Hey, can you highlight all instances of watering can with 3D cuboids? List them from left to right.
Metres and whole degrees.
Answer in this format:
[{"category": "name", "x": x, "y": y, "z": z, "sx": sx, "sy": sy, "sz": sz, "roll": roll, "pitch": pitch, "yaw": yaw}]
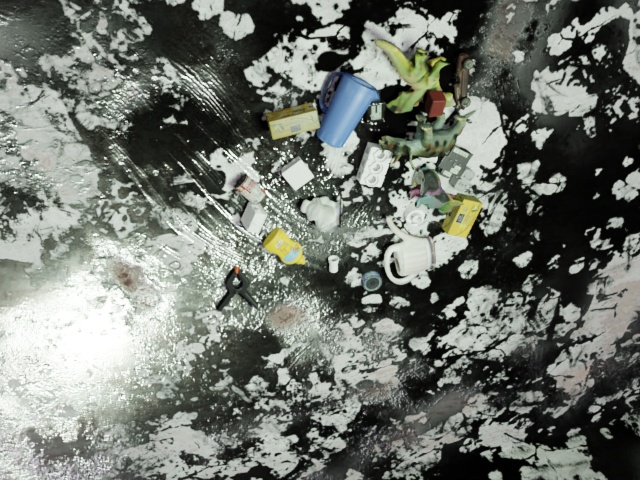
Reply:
[{"category": "watering can", "x": 0.372, "y": 0.037, "z": 2.133, "sx": 0.225, "sy": 0.340, "sz": 0.106, "roll": -13, "pitch": 32, "yaw": -9}]

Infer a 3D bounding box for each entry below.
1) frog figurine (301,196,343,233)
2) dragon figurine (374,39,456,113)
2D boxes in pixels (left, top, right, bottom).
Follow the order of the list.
[{"category": "frog figurine", "x": 0.006, "y": -0.099, "z": 1.962, "sx": 0.159, "sy": 0.137, "sz": 0.123, "roll": 4, "pitch": 1, "yaw": 3}, {"category": "dragon figurine", "x": 0.316, "y": -0.542, "z": 1.786, "sx": 0.410, "sy": 0.238, "sz": 0.125, "roll": 6, "pitch": 36, "yaw": -26}]
